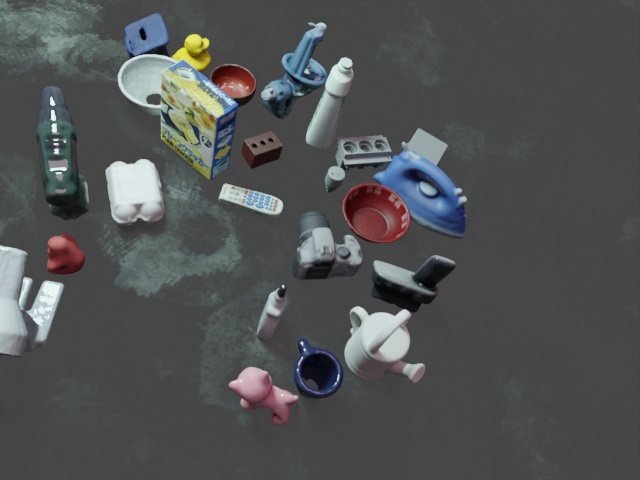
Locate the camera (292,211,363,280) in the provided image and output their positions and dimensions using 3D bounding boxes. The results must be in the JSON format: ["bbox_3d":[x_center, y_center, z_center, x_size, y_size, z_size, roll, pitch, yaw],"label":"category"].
[{"bbox_3d":[0.011,0.004,1.221,0.143,0.100,0.136,-1,61,-16],"label":"camera"}]

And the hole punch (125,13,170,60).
[{"bbox_3d":[-0.420,-0.485,1.390,0.101,0.091,0.108,-13,65,-22],"label":"hole punch"}]

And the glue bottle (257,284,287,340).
[{"bbox_3d":[-0.084,0.126,1.080,0.037,0.173,0.078,19,57,-4],"label":"glue bottle"}]

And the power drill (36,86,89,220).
[{"bbox_3d":[-0.496,-0.145,1.100,0.076,0.208,0.229,-8,63,-20],"label":"power drill"}]

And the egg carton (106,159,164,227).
[{"bbox_3d":[-0.382,-0.098,1.188,0.107,0.069,0.150,-9,63,-20],"label":"egg carton"}]

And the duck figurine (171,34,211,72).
[{"bbox_3d":[-0.316,-0.465,1.411,0.105,0.086,0.077,-27,71,-27],"label":"duck figurine"}]

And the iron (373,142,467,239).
[{"bbox_3d":[0.261,-0.118,1.340,0.258,0.141,0.119,37,58,7],"label":"iron"}]

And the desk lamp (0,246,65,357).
[{"bbox_3d":[-0.516,0.115,0.939,0.118,0.213,0.203,10,58,-10],"label":"desk lamp"}]

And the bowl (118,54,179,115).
[{"bbox_3d":[-0.380,-0.347,1.331,0.167,0.074,0.167,7,59,-12],"label":"bowl"}]

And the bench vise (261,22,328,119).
[{"bbox_3d":[-0.046,-0.400,1.370,0.121,0.219,0.207,26,57,1],"label":"bench vise"}]

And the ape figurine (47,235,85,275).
[{"bbox_3d":[-0.484,0.022,1.075,0.076,0.092,0.078,28,57,2],"label":"ape figurine"}]

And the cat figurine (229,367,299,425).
[{"bbox_3d":[-0.098,0.270,1.024,0.128,0.117,0.067,22,57,-2],"label":"cat figurine"}]

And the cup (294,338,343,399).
[{"bbox_3d":[-0.018,0.249,1.073,0.092,0.095,0.117,-21,68,-25],"label":"cup"}]

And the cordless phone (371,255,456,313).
[{"bbox_3d":[0.191,0.064,1.187,0.147,0.185,0.094,17,57,-5],"label":"cordless phone"}]

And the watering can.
[{"bbox_3d":[0.126,0.194,1.087,0.173,0.194,0.101,29,57,3],"label":"watering can"}]
